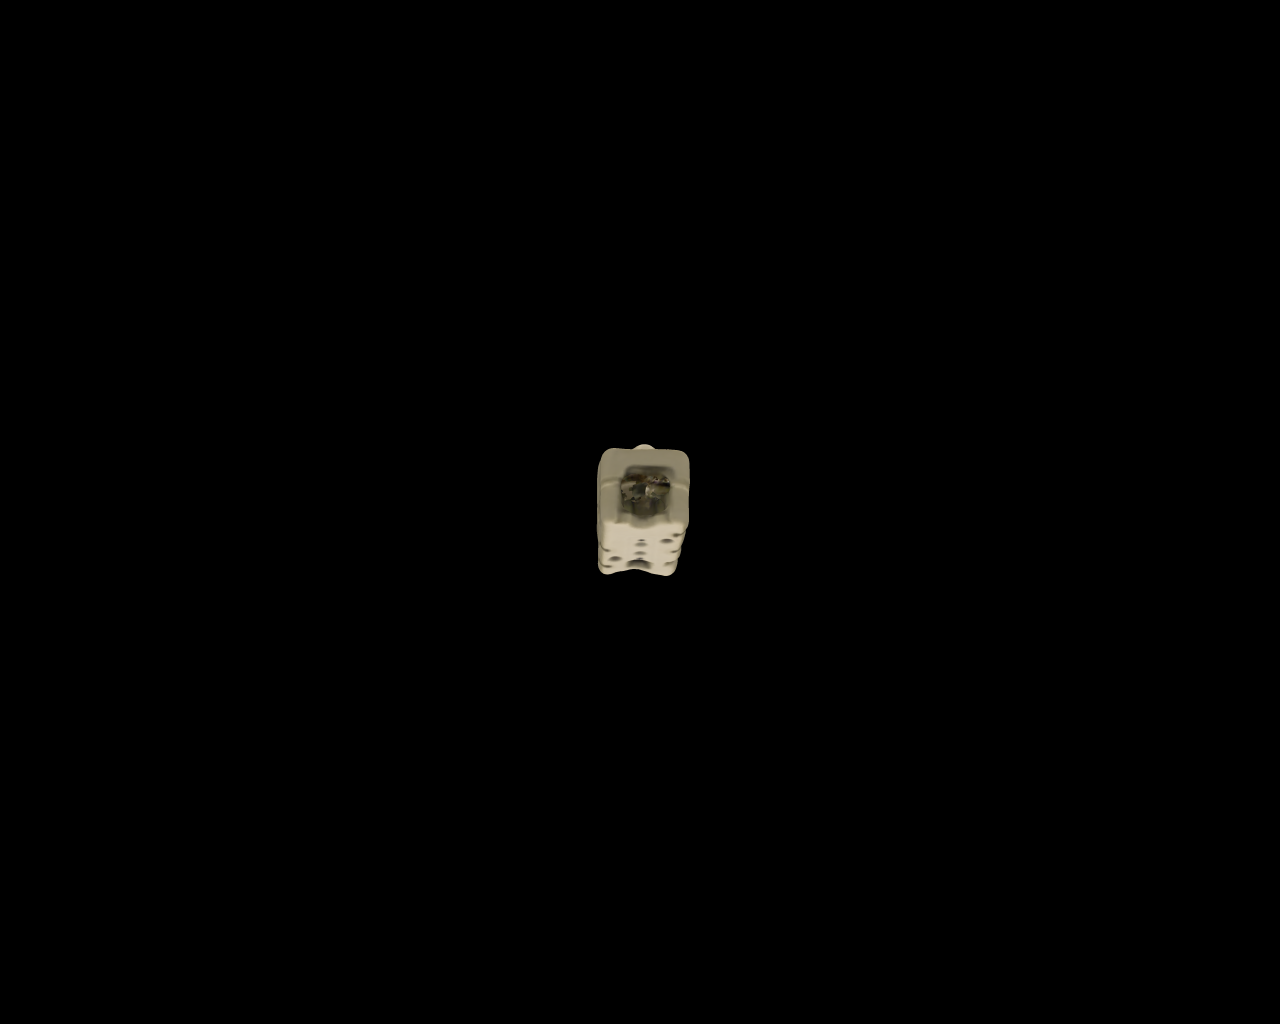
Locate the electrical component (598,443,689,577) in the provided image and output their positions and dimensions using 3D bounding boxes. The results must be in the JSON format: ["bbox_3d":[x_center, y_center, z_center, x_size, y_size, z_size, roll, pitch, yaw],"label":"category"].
[{"bbox_3d":[0.001,-0.003,0.650,0.050,0.056,0.089,1,-23,-3],"label":"electrical component"}]
